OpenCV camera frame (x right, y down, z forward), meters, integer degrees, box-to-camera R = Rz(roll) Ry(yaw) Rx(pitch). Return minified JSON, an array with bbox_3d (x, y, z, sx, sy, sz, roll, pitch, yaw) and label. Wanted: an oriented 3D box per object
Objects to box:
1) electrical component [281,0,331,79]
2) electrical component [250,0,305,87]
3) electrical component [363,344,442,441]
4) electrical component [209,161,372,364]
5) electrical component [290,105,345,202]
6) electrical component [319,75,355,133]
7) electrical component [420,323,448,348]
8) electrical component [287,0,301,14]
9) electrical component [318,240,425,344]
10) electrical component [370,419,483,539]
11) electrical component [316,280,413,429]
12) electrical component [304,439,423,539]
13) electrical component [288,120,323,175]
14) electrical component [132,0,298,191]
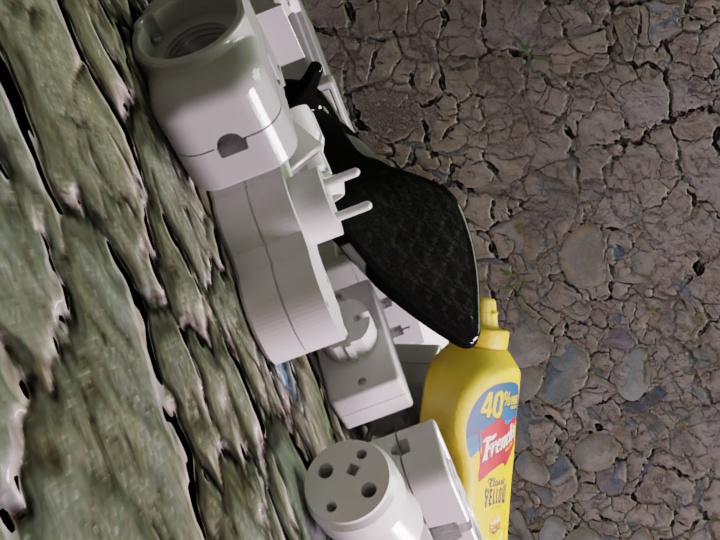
[{"bbox_3d":[-0.064,-0.201,1.065,0.109,0.056,0.108,38,32,-82],"label":"electrical component"},{"bbox_3d":[-0.072,-0.144,0.639,0.042,0.064,0.081,63,8,-50],"label":"electrical component"},{"bbox_3d":[0.024,0.095,0.765,0.047,0.066,0.076,66,34,-39],"label":"electrical component"},{"bbox_3d":[-0.031,-0.029,0.544,0.052,0.074,0.138,54,16,-74],"label":"electrical component"},{"bbox_3d":[-0.044,-0.063,0.667,0.078,0.058,0.057,19,47,-85],"label":"electrical component"},{"bbox_3d":[-0.037,-0.122,0.983,0.061,0.062,0.096,-96,165,-74],"label":"electrical component"},{"bbox_3d":[0.046,0.057,0.958,0.048,0.100,0.099,54,-10,53],"label":"electrical component"},{"bbox_3d":[-0.105,-0.265,0.817,0.150,0.062,0.089,63,8,-58],"label":"electrical component"},{"bbox_3d":[0.000,0.000,0.880,0.150,0.062,0.089,-101,169,-66],"label":"electrical component"},{"bbox_3d":[0.034,0.144,0.639,0.053,0.059,0.095,-102,170,-64],"label":"electrical component"},{"bbox_3d":[-0.007,0.044,0.689,0.075,0.047,0.083,64,7,-51],"label":"electrical component"},{"bbox_3d":[0.002,0.110,0.504,0.055,0.045,0.045,63,7,-51],"label":"electrical component"},{"bbox_3d":[-0.054,-0.077,0.604,0.055,0.045,0.045,51,6,-4],"label":"electrical component"},{"bbox_3d":[-0.069,-0.093,0.506,0.059,0.054,0.095,65,6,-46],"label":"electrical component"}]
